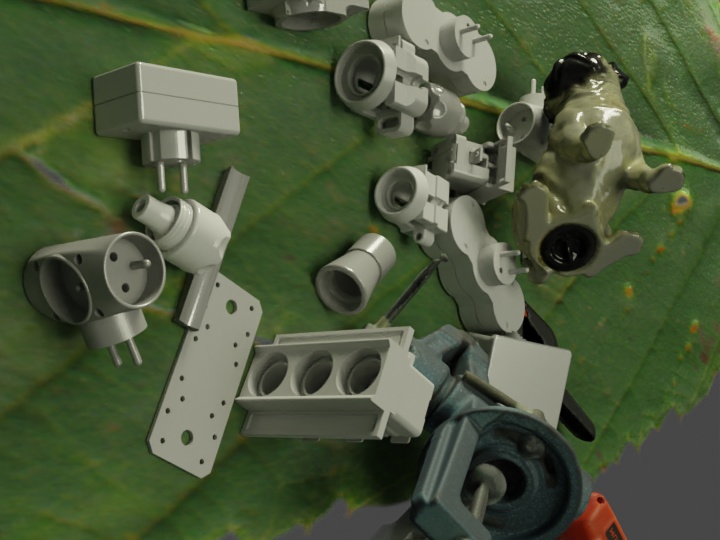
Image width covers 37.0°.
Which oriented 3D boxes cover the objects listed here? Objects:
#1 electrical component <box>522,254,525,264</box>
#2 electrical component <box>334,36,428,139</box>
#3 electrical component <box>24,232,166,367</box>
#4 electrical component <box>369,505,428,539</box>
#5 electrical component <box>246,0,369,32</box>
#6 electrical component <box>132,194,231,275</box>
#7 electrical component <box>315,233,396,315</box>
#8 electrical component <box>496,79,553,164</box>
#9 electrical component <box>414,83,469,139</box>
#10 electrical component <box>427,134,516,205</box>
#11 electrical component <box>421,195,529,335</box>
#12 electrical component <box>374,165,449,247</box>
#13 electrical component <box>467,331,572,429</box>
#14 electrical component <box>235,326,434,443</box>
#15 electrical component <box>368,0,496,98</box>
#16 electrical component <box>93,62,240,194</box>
[{"bbox_3d":[0.201,-0.030,1.065,0.077,0.047,0.065,20,69,-46],"label":"electrical component"},{"bbox_3d":[0.017,-0.150,0.859,0.057,0.058,0.078,13,76,-51],"label":"electrical component"},{"bbox_3d":[-0.148,0.020,0.623,0.044,0.077,0.079,-34,110,-47],"label":"electrical component"},{"bbox_3d":[0.061,0.271,0.842,0.089,0.062,0.150,-36,111,-46],"label":"electrical component"},{"bbox_3d":[-0.040,-0.214,0.808,0.089,0.050,0.055,-4,87,-49],"label":"electrical component"},{"bbox_3d":[-0.118,-0.027,0.692,0.062,0.043,0.043,34,59,-40],"label":"electrical component"},{"bbox_3d":[0.000,0.000,0.830,0.065,0.044,0.044,-47,119,-48],"label":"electrical component"},{"bbox_3d":[0.174,-0.147,1.054,0.077,0.043,0.079,21,68,-46],"label":"electrical component"},{"bbox_3d":[0.070,-0.134,0.931,0.062,0.043,0.043,16,72,-49],"label":"electrical component"},{"bbox_3d":[0.096,-0.088,0.935,0.064,0.081,0.042,14,72,-24],"label":"electrical component"},{"bbox_3d":[0.112,-0.004,0.935,0.052,0.074,0.138,-53,123,-40],"label":"electrical component"},{"bbox_3d":[0.043,-0.057,0.886,0.055,0.048,0.066,22,67,-54],"label":"electrical component"},{"bbox_3d":[0.127,0.102,0.929,0.100,0.048,0.099,13,88,-31],"label":"electrical component"},{"bbox_3d":[-0.016,0.083,0.734,0.063,0.121,0.078,43,54,-39],"label":"electrical component"},{"bbox_3d":[0.078,-0.196,0.925,0.138,0.074,0.052,23,67,-46],"label":"electrical component"},{"bbox_3d":[-0.123,-0.087,0.693,0.083,0.047,0.075,0,85,-50],"label":"electrical component"}]
